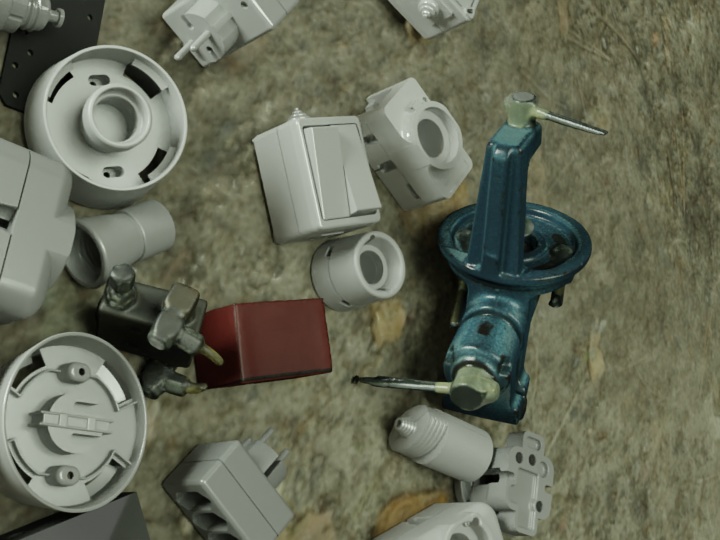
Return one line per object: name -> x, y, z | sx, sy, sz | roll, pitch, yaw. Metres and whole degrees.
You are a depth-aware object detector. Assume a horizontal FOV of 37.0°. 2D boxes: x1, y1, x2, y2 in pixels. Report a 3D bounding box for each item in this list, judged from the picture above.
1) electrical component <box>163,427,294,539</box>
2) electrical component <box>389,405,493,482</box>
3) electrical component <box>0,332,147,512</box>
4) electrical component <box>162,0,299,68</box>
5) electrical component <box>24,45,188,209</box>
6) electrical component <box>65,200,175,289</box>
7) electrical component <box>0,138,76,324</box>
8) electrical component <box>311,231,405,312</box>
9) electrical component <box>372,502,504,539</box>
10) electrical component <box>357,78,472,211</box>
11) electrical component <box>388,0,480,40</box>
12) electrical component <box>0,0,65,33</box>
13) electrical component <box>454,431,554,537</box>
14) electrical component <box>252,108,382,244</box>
electrical component -> -0.073, 0.135, 0.693 | 0.076, 0.047, 0.065 | -47, 111, -38
electrical component -> 0.058, 0.129, 0.816 | 0.081, 0.043, 0.043 | 28, 62, -34
electrical component -> -0.167, 0.087, 0.608 | 0.099, 0.064, 0.099 | 12, 71, -39
electrical component -> -0.097, -0.165, 0.720 | 0.047, 0.083, 0.075 | 50, 52, -21
electrical component -> -0.158, -0.089, 0.672 | 0.099, 0.064, 0.099 | 4, 82, -30
electrical component -> -0.148, -0.019, 0.669 | 0.065, 0.044, 0.044 | -28, 99, -47
electrical component -> -0.202, -0.020, 0.611 | 0.059, 0.054, 0.095 | 23, 65, -36
electrical component -> 0.000, 0.000, 0.792 | 0.055, 0.047, 0.055 | 12, 72, -40
electrical component -> 0.060, 0.208, 0.787 | 0.095, 0.059, 0.053 | -18, 92, -43
electrical component -> 0.042, -0.099, 0.847 | 0.089, 0.056, 0.050 | 52, 51, -20
electrical component -> 0.062, -0.240, 0.896 | 0.062, 0.061, 0.096 | 40, 56, -28
electrical component -> -0.215, -0.160, 0.642 | 0.078, 0.040, 0.040 | 9, 74, -40
electrical component -> 0.112, 0.168, 0.845 | 0.058, 0.057, 0.078 | 25, 64, -35
electrical component -> -0.030, -0.072, 0.773 | 0.062, 0.061, 0.096 | -10, 87, -43
